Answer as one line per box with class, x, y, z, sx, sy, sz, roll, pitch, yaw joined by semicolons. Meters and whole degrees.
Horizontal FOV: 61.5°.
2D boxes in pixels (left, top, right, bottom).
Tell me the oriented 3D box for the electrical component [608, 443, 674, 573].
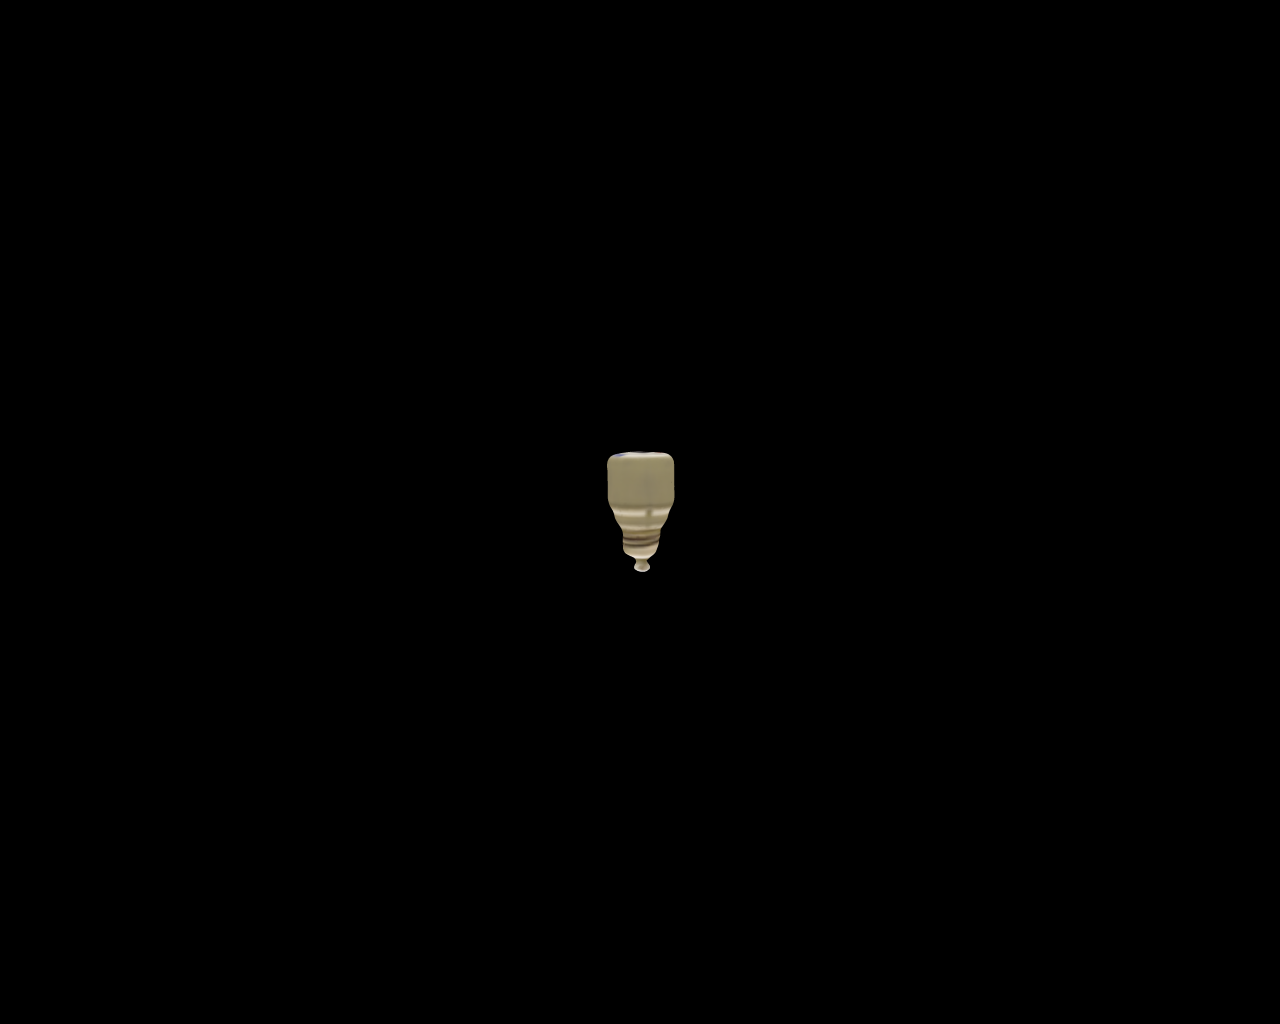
electrical component;0.001;-0.003;0.650;0.040;0.078;0.040;0;7;0
